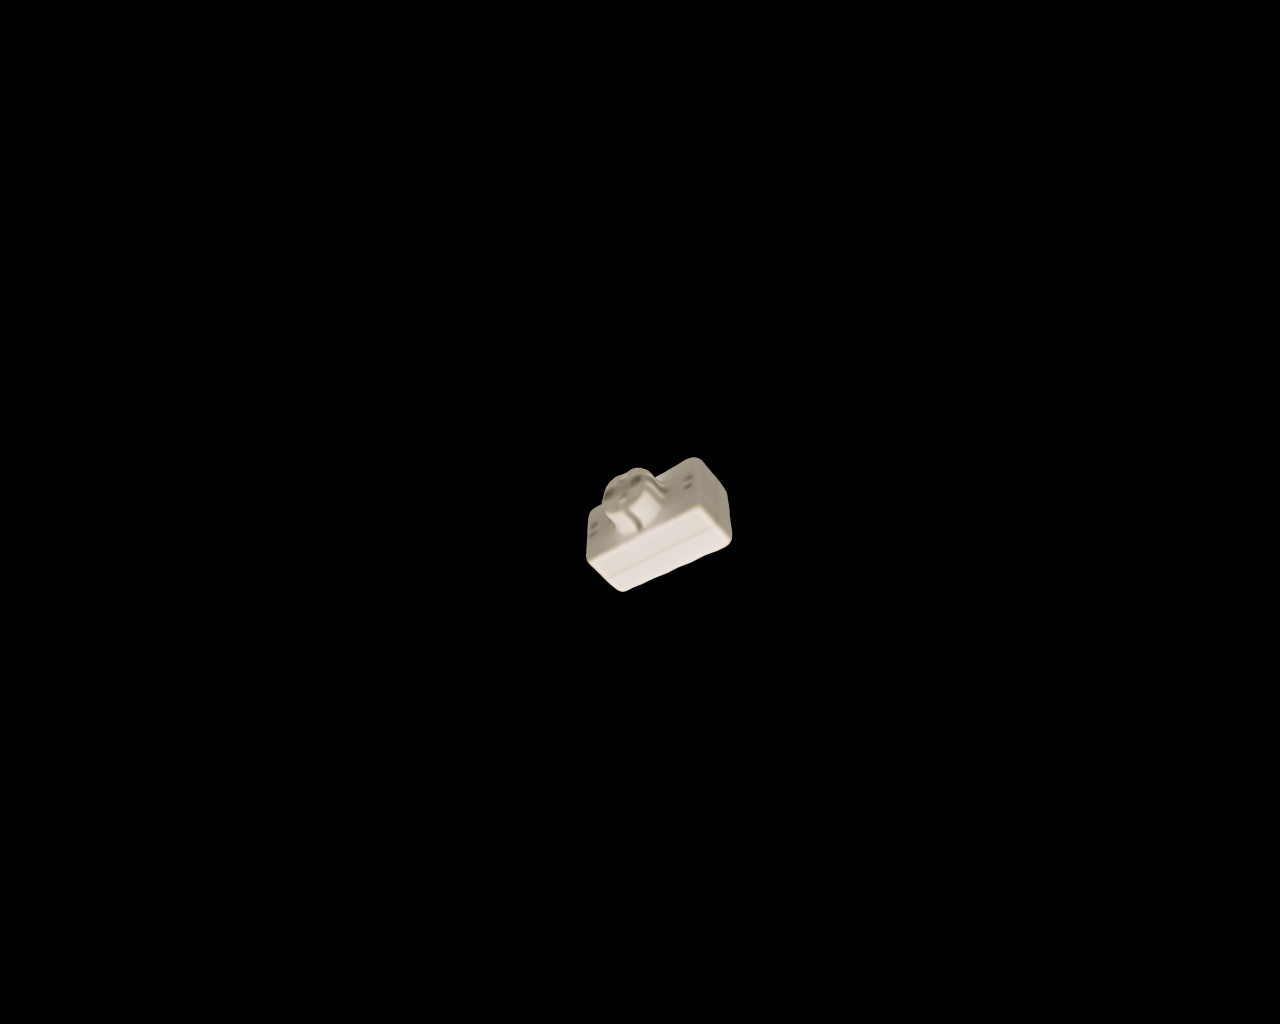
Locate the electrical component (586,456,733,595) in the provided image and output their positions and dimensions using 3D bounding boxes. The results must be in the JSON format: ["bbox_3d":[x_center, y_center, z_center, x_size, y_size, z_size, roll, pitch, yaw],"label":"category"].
[{"bbox_3d":[0.001,-0.003,0.650,0.083,0.047,0.075,-27,-53,22],"label":"electrical component"}]
